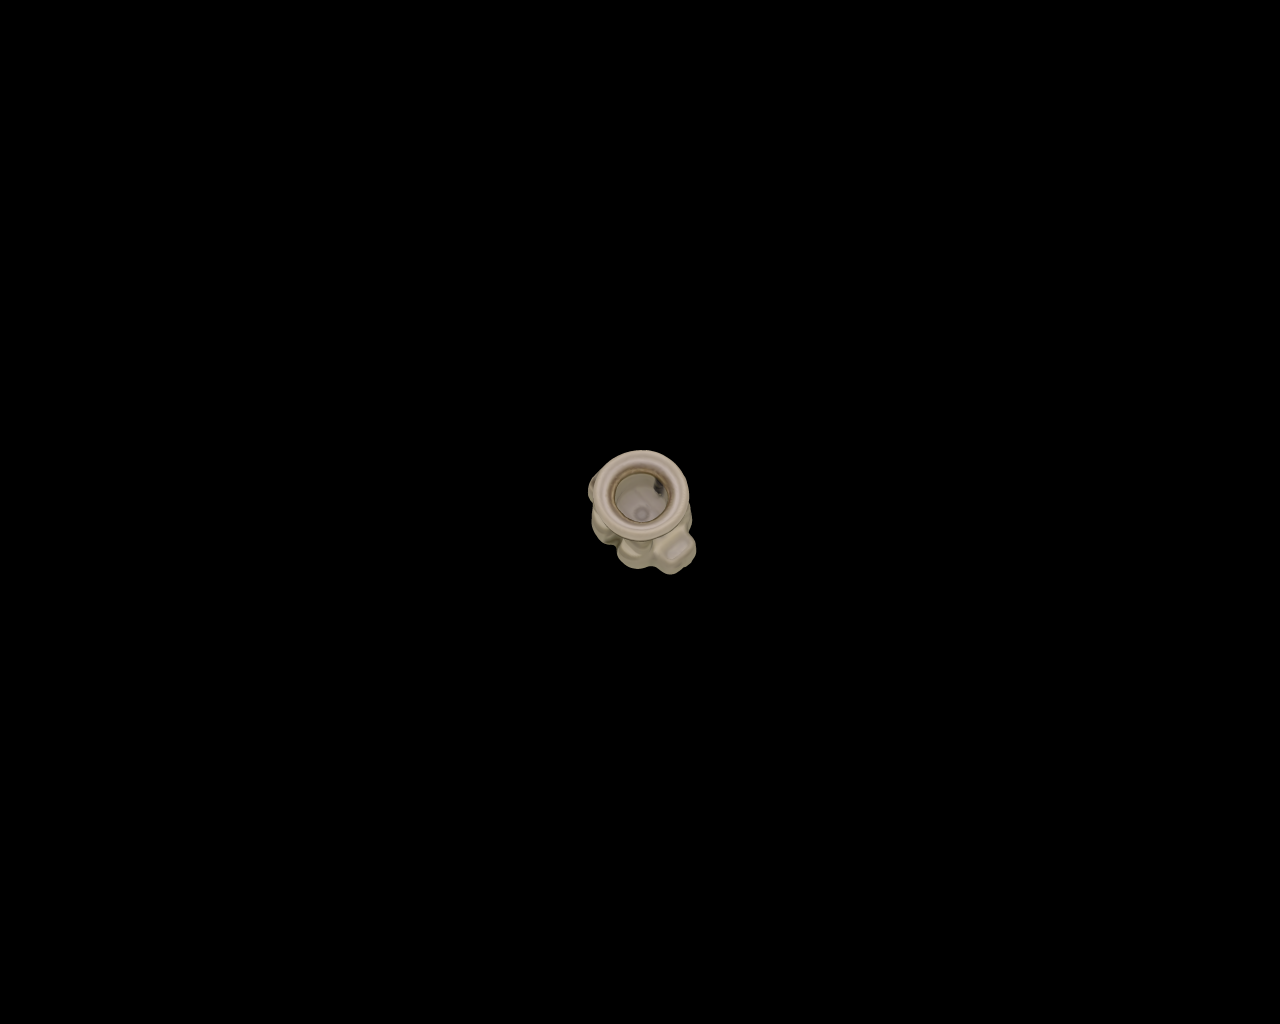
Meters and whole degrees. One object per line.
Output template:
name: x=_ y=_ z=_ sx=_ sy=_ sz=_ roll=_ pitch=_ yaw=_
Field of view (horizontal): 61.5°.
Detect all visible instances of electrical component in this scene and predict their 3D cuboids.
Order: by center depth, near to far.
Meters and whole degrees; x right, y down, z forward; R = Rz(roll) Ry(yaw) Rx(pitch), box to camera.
electrical component: x=0.001 y=-0.003 z=0.650 sx=0.058 sy=0.078 sz=0.057 roll=-41 pitch=-15 yaw=-14
